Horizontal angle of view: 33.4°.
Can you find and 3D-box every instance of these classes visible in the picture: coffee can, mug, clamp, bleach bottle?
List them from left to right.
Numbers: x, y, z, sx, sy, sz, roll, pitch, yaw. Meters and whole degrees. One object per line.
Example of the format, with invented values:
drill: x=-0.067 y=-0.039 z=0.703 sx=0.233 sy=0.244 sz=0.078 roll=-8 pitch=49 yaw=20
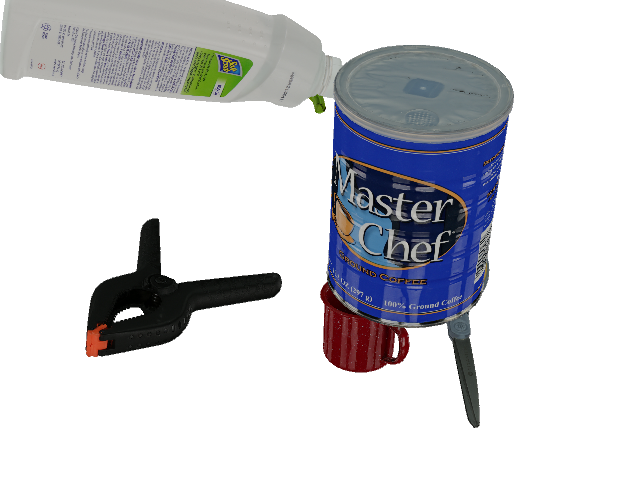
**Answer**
clamp: x=-0.160 y=0.046 z=1.024 sx=0.165 sy=0.036 sz=0.209 roll=27 pitch=35 yaw=26
bleach bottle: x=-0.103 y=-0.141 z=0.788 sx=0.250 sy=0.068 sz=0.103 roll=11 pitch=-28 yaw=-14
mug: x=0.054 y=0.100 z=1.205 sx=0.117 sy=0.081 sz=0.093 roll=26 pitch=37 yaw=35
coffee can: x=0.057 y=-0.033 z=0.648 sx=0.103 sy=0.140 sz=0.103 roll=1 pitch=37 yaw=-1

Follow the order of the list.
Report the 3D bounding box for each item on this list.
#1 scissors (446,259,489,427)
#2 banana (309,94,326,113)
scissors: x=0.105 y=0.070 z=0.948 sx=0.096 sy=0.201 sz=0.016 roll=13 pitch=-40 yaw=4
banana: x=-0.077 y=-0.171 z=1.068 sx=0.198 sy=0.037 sz=0.069 roll=10 pitch=44 yaw=20
